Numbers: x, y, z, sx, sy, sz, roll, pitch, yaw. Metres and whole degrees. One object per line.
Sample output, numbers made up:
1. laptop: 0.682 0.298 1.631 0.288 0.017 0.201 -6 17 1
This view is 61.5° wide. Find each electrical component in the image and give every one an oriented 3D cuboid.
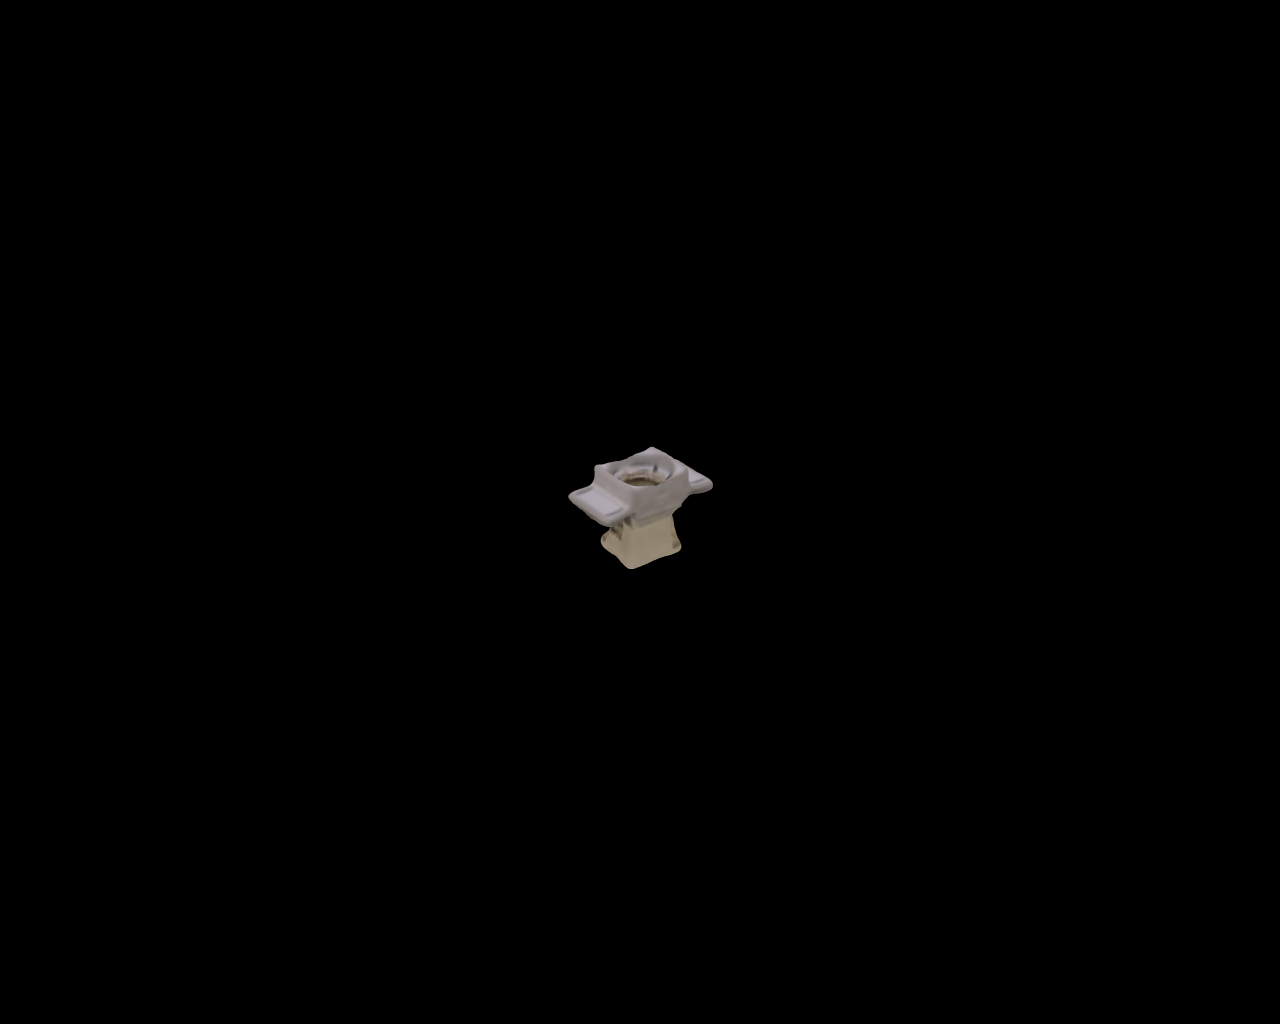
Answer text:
1. electrical component: 0.001 -0.003 0.650 0.081 0.063 0.042 -20 36 -29
